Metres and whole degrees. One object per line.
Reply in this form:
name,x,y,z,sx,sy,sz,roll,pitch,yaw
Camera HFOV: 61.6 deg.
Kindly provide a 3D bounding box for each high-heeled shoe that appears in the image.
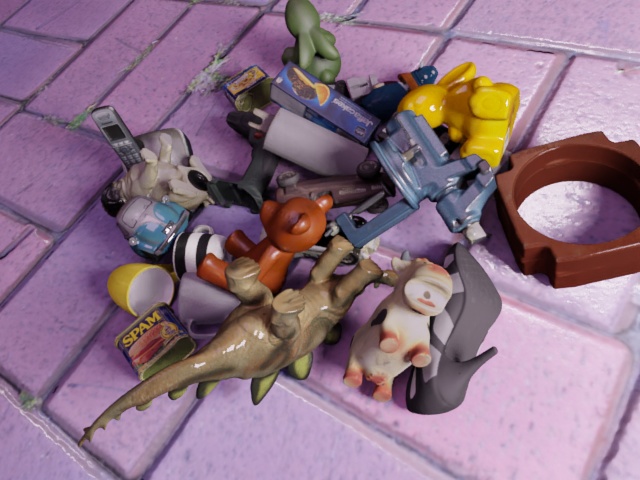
high-heeled shoe,0.168,0.116,0.731,0.145,0.086,0.249,-44,21,29

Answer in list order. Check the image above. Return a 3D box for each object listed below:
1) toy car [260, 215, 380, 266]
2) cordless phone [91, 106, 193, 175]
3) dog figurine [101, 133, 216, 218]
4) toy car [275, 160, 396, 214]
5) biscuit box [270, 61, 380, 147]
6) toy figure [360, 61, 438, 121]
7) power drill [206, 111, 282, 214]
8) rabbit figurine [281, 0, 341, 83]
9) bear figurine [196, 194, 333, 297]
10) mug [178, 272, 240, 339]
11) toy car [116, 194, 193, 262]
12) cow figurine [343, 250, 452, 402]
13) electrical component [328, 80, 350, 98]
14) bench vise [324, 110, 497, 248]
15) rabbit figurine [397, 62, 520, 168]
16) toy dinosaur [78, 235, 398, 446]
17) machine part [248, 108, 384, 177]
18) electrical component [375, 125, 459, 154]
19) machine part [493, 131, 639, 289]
toy car,-0.002,-0.003,0.865,0.202,0.056,0.073,7,55,22
cordless phone,-0.339,-0.196,1.042,0.147,0.184,0.089,-10,49,13
dog figurine,-0.310,-0.081,1.025,0.190,0.172,0.121,-42,4,32
toy car,0.022,-0.076,0.883,0.202,0.089,0.053,-3,36,17
biscuit box,0.008,-0.235,0.969,0.203,0.059,0.063,34,72,4
toy figure,0.149,-0.277,1.002,0.154,0.064,0.058,-31,38,-3
power drill,-0.125,-0.153,1.009,0.232,0.085,0.207,15,55,25
rabbit figurine,-0.028,-0.395,1.081,0.121,0.170,0.159,-21,51,5
bear figurine,-0.076,-0.001,0.769,0.132,0.195,0.120,34,39,5
mug,-0.160,0.099,0.831,0.107,0.080,0.110,-2,49,-1
toy car,-0.299,-0.030,0.934,0.109,0.103,0.162,-56,24,-19
cow figurine,0.103,0.102,0.682,0.085,0.194,0.127,22,40,-10
electrical component,0.009,-0.255,1.046,0.075,0.047,0.119,1,57,20
bench vise,0.122,-0.058,0.774,0.241,0.129,0.223,-34,82,14
rabbit figurine,0.208,-0.204,0.813,0.173,0.121,0.162,9,48,23
toy dinosaur,-0.068,0.121,0.685,0.471,0.198,0.105,-15,44,-32
machine part,-0.008,-0.154,0.913,0.243,0.079,0.079,25,62,-6
electrical component,0.161,-0.158,0.916,0.115,0.058,0.134,-42,53,-14
machine part,0.358,-0.042,0.745,0.202,0.087,0.201,-16,52,11
